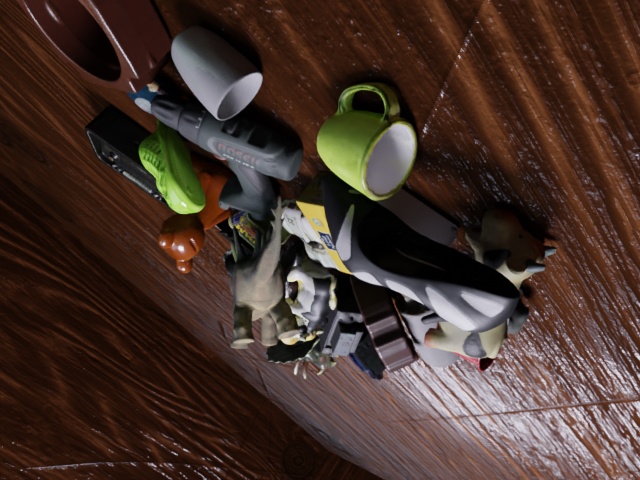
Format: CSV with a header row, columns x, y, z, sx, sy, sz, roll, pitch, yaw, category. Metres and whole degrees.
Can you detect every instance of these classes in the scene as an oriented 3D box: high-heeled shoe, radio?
x,y,z,sx,sy,sz,roll,pitch,yaw,category
0.103,0.004,0.599,0.248,0.086,0.145,51,144,-1,high-heeled shoe
-0.359,-0.157,1.100,0.229,0.073,0.131,37,157,0,radio

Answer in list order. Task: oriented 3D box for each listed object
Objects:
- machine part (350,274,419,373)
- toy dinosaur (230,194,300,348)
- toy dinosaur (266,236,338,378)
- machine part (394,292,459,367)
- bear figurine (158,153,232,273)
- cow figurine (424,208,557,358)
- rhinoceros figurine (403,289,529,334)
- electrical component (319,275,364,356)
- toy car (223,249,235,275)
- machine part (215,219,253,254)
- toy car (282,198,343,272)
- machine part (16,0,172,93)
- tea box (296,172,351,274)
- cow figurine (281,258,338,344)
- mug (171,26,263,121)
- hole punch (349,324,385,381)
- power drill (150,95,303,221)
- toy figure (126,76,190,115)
x,y,z,sx,sy,sz,roll,pitch,yaw,category
0.108,0.132,0.914,0.179,0.056,0.179,-25,-89,-84,machine part
-0.105,0.073,0.899,0.105,0.198,0.471,-5,164,-20,toy dinosaur
-0.059,0.145,1.107,0.131,0.192,0.404,21,153,27,toy dinosaur
0.187,0.142,0.907,0.079,0.079,0.243,15,148,40,machine part
-0.237,-0.048,0.984,0.132,0.196,0.120,20,154,34,bear figurine
0.202,0.056,0.648,0.127,0.085,0.194,16,116,30,cow figurine
0.201,0.069,0.764,0.190,0.073,0.112,32,143,20,rhinoceros figurine
0.038,0.149,1.012,0.058,0.134,0.114,7,123,-14,electrical component
-0.150,0.072,1.213,0.161,0.109,0.103,51,171,-13,toy car
-0.178,-0.014,1.106,0.084,0.039,0.139,32,-175,-36,machine part
-0.002,-0.003,0.900,0.074,0.056,0.201,19,159,35,toy car
-0.315,-0.313,0.738,0.201,0.087,0.201,20,150,32,machine part
0.049,-0.017,0.810,0.098,0.068,0.169,12,148,42,tea box
-0.017,0.127,0.978,0.098,0.068,0.167,24,114,27,cow figurine
-0.139,-0.216,0.696,0.107,0.081,0.109,48,161,3,mug
0.099,0.204,1.104,0.092,0.116,0.142,23,154,47,hole punch
-0.136,-0.125,0.833,0.232,0.086,0.207,19,149,11,power drill
-0.237,-0.213,0.856,0.154,0.057,0.064,34,-168,1,toy figure
